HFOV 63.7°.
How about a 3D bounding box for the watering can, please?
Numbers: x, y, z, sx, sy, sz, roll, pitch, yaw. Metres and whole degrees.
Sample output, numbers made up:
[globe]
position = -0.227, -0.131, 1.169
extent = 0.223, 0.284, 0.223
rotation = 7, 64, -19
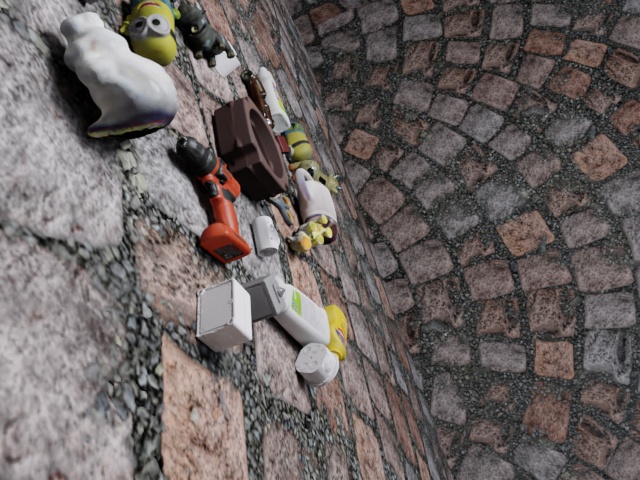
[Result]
[watering can]
position = 0.005, -0.082, 1.623
extent = 0.341, 0.103, 0.229
rotation = 51, 22, -54

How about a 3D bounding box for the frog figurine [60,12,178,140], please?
[frog figurine]
position = -0.255, -0.215, 0.664
extent = 0.139, 0.122, 0.158
rotation = -25, 105, -60
